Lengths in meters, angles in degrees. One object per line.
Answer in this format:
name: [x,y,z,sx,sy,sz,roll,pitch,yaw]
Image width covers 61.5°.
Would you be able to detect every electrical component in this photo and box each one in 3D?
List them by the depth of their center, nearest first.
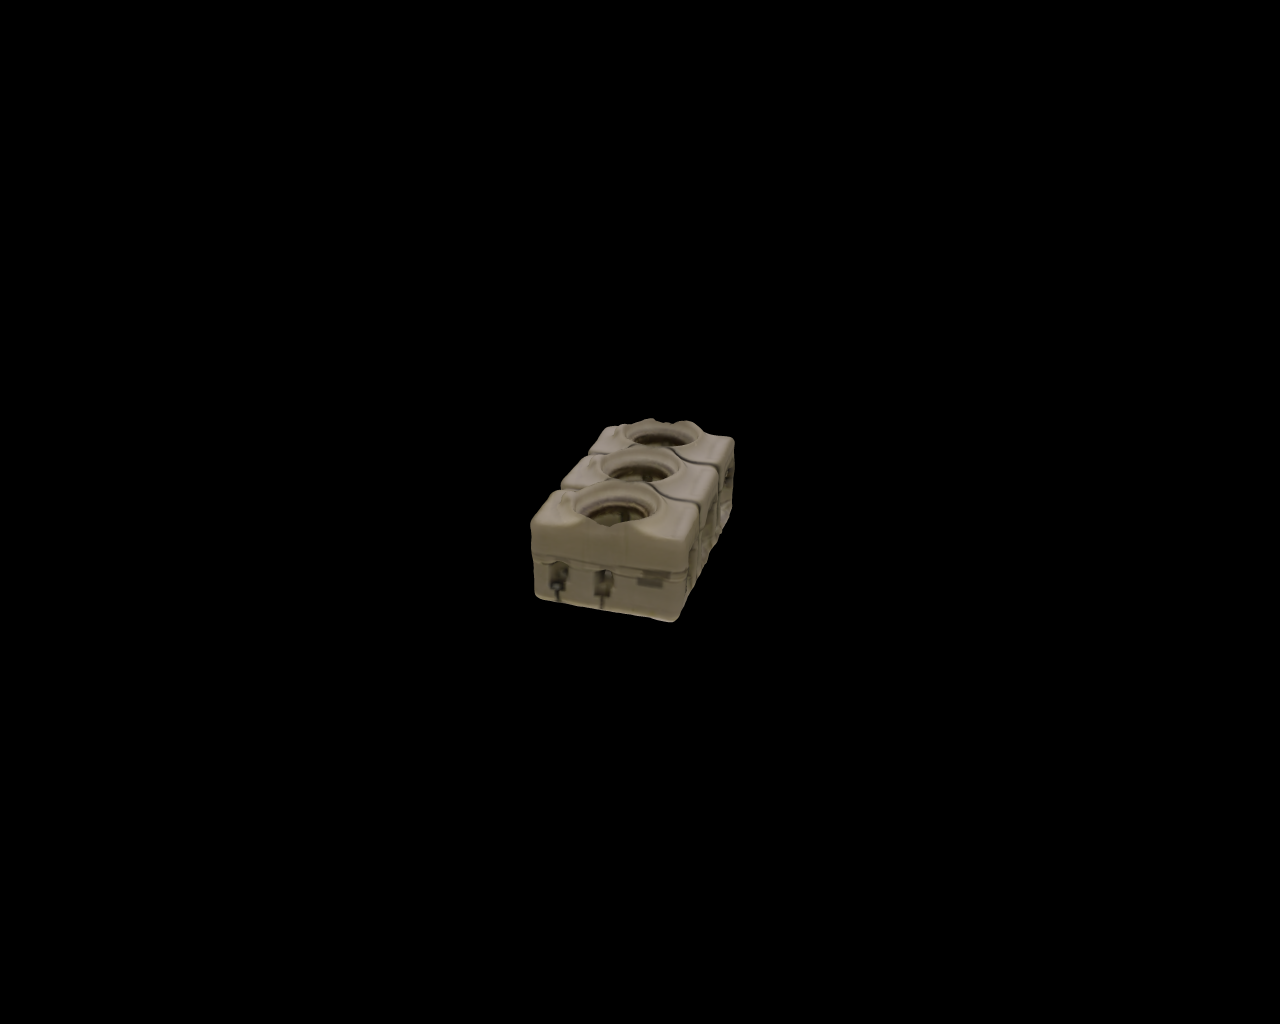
electrical component: [0.001,-0.003,0.650,0.089,0.061,0.150,7,27,14]
